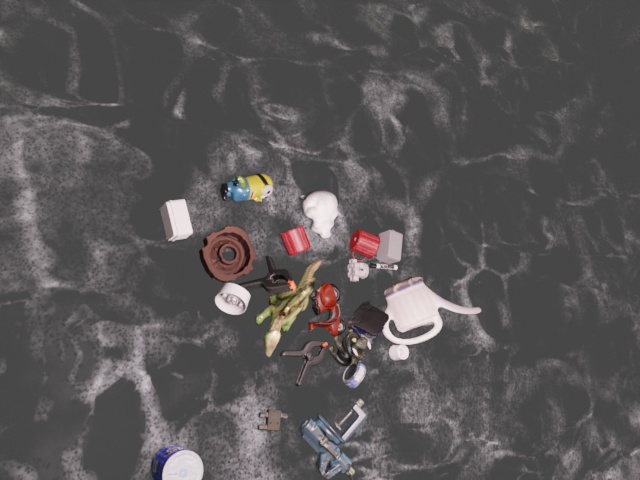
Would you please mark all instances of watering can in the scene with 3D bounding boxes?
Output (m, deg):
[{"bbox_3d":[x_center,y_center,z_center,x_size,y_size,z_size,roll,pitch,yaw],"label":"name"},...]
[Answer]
[{"bbox_3d":[0.372,0.234,1.836,0.347,0.103,0.227,-23,74,5],"label":"watering can"}]

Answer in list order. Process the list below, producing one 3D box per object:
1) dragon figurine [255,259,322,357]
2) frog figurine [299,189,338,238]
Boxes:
[{"bbox_3d":[-0.067,0.181,1.596,0.121,0.239,0.418,39,62,-9],"label":"dragon figurine"},{"bbox_3d":[0.005,-0.090,1.794,0.137,0.121,0.162,13,56,-46],"label":"frog figurine"}]
